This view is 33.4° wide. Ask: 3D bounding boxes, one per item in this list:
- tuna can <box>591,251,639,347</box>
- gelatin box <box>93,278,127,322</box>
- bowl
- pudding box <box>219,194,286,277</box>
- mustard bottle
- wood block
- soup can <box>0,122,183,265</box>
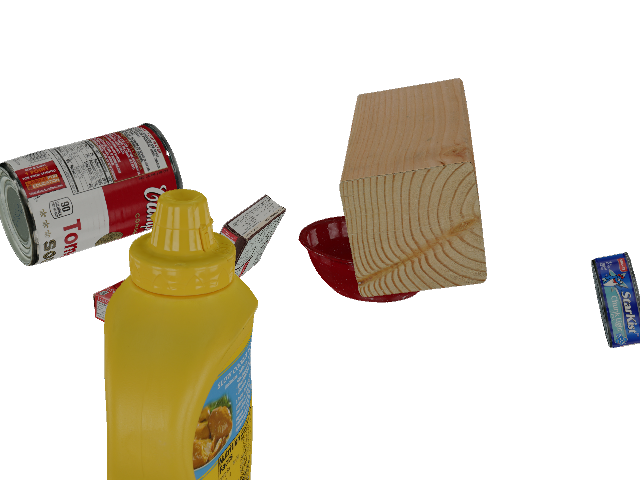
[{"bbox_3d":[0.275,0.055,0.985,0.034,0.086,0.086,-11,-2,12],"label":"tuna can"},{"bbox_3d":[-0.162,0.063,1.027,0.089,0.030,0.073,20,29,29],"label":"gelatin box"},{"bbox_3d":[0.058,0.022,1.103,0.162,0.055,0.162,2,18,-1],"label":"bowl"},{"bbox_3d":[-0.095,0.003,1.310,0.039,0.090,0.113,33,31,7],"label":"pudding box"},{"bbox_3d":[-0.056,0.072,0.438,0.058,0.192,0.096,8,23,12],"label":"mustard bottle"},{"bbox_3d":[0.072,-0.047,0.804,0.091,0.090,0.206,-7,23,9],"label":"wood block"},{"bbox_3d":[-0.147,-0.030,0.678,0.102,0.068,0.069,-19,9,-28],"label":"soup can"}]
